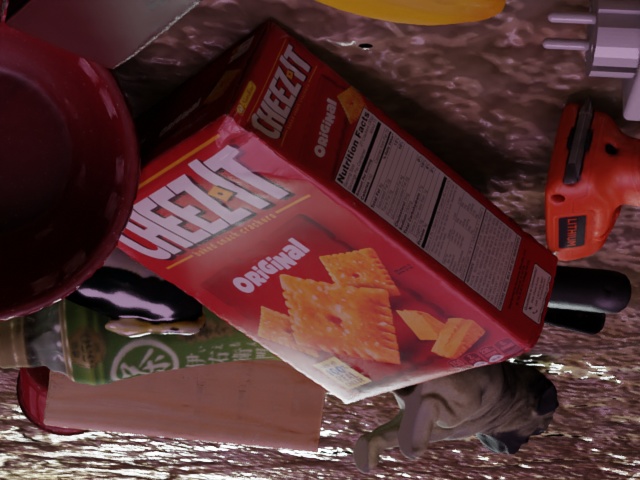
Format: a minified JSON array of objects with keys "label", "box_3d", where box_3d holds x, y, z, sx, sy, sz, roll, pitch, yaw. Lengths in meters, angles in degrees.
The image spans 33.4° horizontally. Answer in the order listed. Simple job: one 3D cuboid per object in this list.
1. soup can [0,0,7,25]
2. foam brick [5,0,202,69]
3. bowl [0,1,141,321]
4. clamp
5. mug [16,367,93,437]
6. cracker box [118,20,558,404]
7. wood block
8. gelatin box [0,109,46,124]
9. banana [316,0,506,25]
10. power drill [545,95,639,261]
[{"label":"soup can","box_3d":[-0.156,-0.102,0.416,0.068,0.102,0.068,5,156,2]},{"label":"foam brick","box_3d":[-0.085,-0.114,0.436,0.052,0.051,0.078,22,152,-34]},{"label":"bowl","box_3d":[-0.171,-0.042,0.535,0.162,0.162,0.055,11,-174,-11]},{"label":"clamp","box_3d":[0.095,0.026,0.688,0.210,0.036,0.164,11,171,5]},{"label":"mug","box_3d":[-0.206,0.116,0.925,0.117,0.093,0.082,16,150,-4]},{"label":"cracker box","box_3d":[-0.004,0.001,0.587,0.213,0.072,0.164,36,144,-23]},{"label":"wood block","box_3d":[-0.103,0.106,0.839,0.206,0.090,0.091,8,180,-8]},{"label":"gelatin box","box_3d":[-0.198,-0.051,0.589,0.089,0.030,0.073,10,126,-11]},{"label":"banana","box_3d":[-0.007,-0.127,0.406,0.070,0.037,0.197,-15,149,39]},{"label":"power drill","box_3d":[0.215,-0.009,0.554,0.188,0.057,0.184,8,156,17]}]
